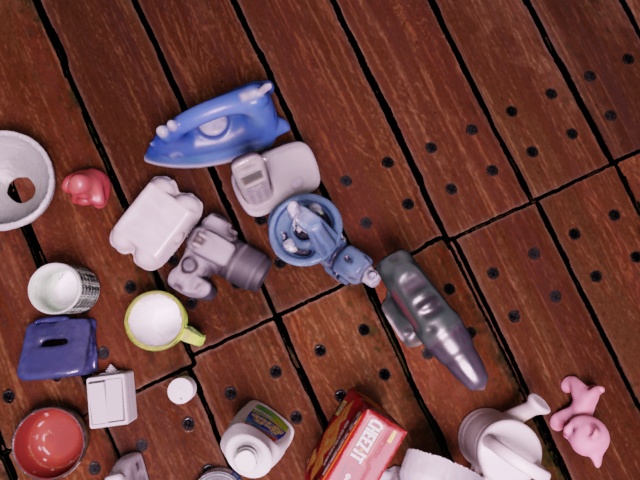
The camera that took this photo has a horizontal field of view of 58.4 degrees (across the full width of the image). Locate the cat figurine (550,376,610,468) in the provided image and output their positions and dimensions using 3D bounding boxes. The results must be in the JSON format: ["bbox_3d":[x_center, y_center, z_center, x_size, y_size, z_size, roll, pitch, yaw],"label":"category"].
[{"bbox_3d":[0.433,0.294,0.929,0.067,0.117,0.128,19,82,0],"label":"cat figurine"}]

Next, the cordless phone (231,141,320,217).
[{"bbox_3d":[-0.074,-0.112,0.923,0.147,0.185,0.094,-28,85,-5],"label":"cordless phone"}]

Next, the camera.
[{"bbox_3d":[-0.158,0.043,0.943,0.137,0.101,0.143,28,82,1],"label":"camera"}]

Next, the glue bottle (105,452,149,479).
[{"bbox_3d":[-0.298,0.376,0.858,0.037,0.173,0.078,-15,83,-4],"label":"glue bottle"}]

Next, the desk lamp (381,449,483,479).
[{"bbox_3d":[0.145,0.407,0.853,0.118,0.213,0.203,25,82,1],"label":"desk lamp"}]

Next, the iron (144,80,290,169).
[{"bbox_3d":[-0.185,-0.193,0.951,0.258,0.141,0.118,-22,84,-5],"label":"iron"}]

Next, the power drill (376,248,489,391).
[{"bbox_3d":[0.163,0.123,0.893,0.075,0.208,0.229,-33,85,-6],"label":"power drill"}]

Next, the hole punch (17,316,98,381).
[{"bbox_3d":[-0.421,0.173,0.919,0.108,0.091,0.101,-5,83,-3],"label":"hole punch"}]

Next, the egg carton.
[{"bbox_3d":[-0.273,-0.028,0.962,0.107,0.069,0.150,35,83,2],"label":"egg carton"}]

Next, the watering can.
[{"bbox_3d":[0.288,0.317,0.881,0.101,0.194,0.173,12,82,-1],"label":"watering can"}]

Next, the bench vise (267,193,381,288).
[{"bbox_3d":[0.012,-0.008,0.897,0.207,0.219,0.121,18,82,0],"label":"bench vise"}]

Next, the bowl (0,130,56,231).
[{"bbox_3d":[-0.516,-0.093,0.957,0.167,0.074,0.167,0,83,-2],"label":"bowl"}]

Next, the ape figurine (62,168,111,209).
[{"bbox_3d":[-0.391,-0.088,0.953,0.076,0.092,0.078,-44,86,-7],"label":"ape figurine"}]
